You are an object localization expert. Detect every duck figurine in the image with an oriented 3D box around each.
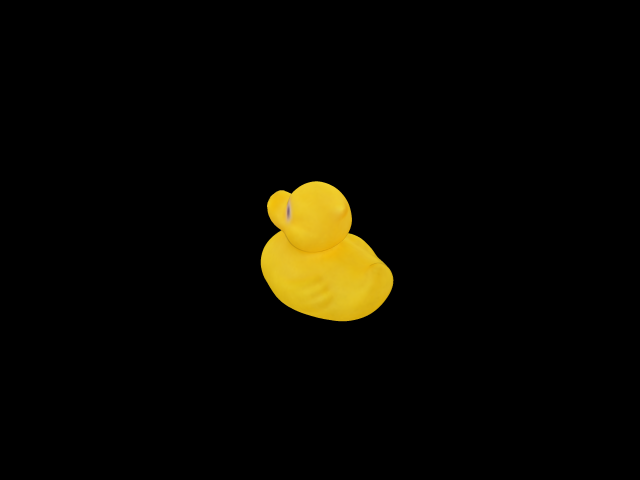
[{"bbox_3d":[0.004,0.001,0.400,0.104,0.086,0.078,26,50,25],"label":"duck figurine"}]
